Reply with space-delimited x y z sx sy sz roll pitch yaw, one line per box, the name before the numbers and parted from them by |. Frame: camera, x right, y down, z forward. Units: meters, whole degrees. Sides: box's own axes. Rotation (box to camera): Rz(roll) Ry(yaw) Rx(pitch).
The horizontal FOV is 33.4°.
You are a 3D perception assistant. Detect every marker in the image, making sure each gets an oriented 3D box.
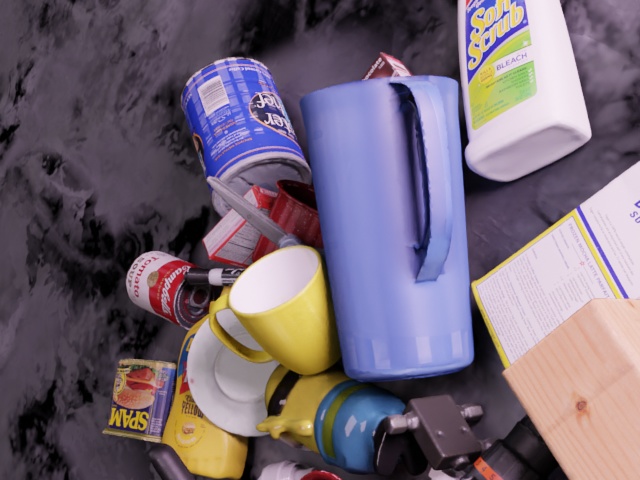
marker | -0.079 0.038 1.071 0.121 0.020 0.020 0 77 15

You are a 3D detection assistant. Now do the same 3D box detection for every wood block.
wood block | 0.224 0.146 0.698 0.091 0.090 0.206 -46 59 28

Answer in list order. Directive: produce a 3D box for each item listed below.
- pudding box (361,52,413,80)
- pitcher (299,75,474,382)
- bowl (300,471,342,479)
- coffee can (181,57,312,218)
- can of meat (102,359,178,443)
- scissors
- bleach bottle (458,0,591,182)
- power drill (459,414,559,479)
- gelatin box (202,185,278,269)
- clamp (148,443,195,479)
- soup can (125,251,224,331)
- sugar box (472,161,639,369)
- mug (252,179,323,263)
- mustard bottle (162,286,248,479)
pudding box | 0.056 -0.104 1.002 0.114 0.039 0.090 -51 47 22
pitcher | 0.063 -0.010 0.873 0.145 0.149 0.243 -8 86 26
bowl | 0.028 0.272 0.891 0.162 0.055 0.162 -1 88 58
coffee can | -0.077 -0.102 1.091 0.103 0.102 0.140 -42 51 29
can of meat | -0.182 0.174 1.151 0.102 0.057 0.084 -3 74 45
scissors | -0.006 0.001 0.950 0.096 0.201 0.016 -29 23 12
bleach bottle | 0.156 -0.182 0.909 0.103 0.068 0.251 -27 58 36
power drill | 0.169 0.228 0.753 0.184 0.057 0.188 -51 54 4
gelatin box | -0.062 -0.010 1.070 0.089 0.073 0.030 -46 49 27
clamp | -0.093 0.288 1.007 0.210 0.036 0.164 13 117 43
soup can | -0.156 0.054 1.151 0.102 0.068 0.068 17 91 47
sugar box | 0.204 0.028 0.809 0.176 0.048 0.093 -38 55 28
mug | -0.003 0.004 1.005 0.117 0.093 0.081 27 105 11
mustard bottle | -0.104 0.139 1.079 0.096 0.058 0.191 4 81 42
